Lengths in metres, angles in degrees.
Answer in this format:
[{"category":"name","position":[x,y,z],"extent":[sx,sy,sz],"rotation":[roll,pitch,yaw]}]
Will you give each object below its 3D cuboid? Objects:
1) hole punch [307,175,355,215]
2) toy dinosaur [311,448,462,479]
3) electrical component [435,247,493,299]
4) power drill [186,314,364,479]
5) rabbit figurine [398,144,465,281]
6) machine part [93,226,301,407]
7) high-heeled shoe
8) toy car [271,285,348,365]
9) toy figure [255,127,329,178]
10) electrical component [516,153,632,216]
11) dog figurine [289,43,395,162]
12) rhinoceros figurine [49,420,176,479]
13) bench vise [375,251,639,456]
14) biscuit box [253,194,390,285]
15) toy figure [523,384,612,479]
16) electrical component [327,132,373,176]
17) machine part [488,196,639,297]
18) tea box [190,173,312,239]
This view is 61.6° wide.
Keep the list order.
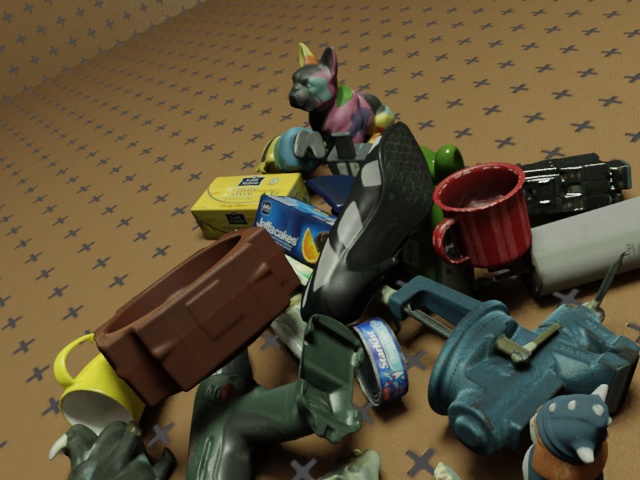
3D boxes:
[{"category":"hole punch","position":[0.051,-0.051,0.784],"extent":[0.116,0.092,0.142],"rotation":[-25,32,-14]},{"category":"toy dinosaur","position":[0.066,0.292,0.325],"extent":[0.192,0.131,0.405],"rotation":[-35,43,9]},{"category":"electrical component","position":[0.157,0.040,0.627],"extent":[0.094,0.063,0.021],"rotation":[-6,9,-11]},{"category":"power drill","position":[-0.057,0.149,0.536],"extent":[0.207,0.086,0.232],"rotation":[-28,36,29]},{"category":"rabbit figurine","position":[0.144,-0.047,0.703],"extent":[0.170,0.158,0.121],"rotation":[-27,24,-34]},{"category":"machine part","position":[-0.132,0.076,0.582],"extent":[0.201,0.087,0.201],"rotation":[-39,15,-22]},{"category":"high-heeled shoe","position":[0.046,-0.018,0.601],"extent":[0.145,0.086,0.249],"rotation":[-36,29,43]},{"category":"toy car","position":[-0.037,0.086,0.674],"extent":[0.073,0.056,0.202],"rotation":[-32,38,-16]},{"category":"toy figure","position":[-0.044,-0.145,0.907],"extent":[0.089,0.082,0.180],"rotation":[-65,17,-16]},{"category":"electrical component","position":[0.313,-0.072,0.676],"extent":[0.134,0.058,0.115],"rotation":[-6,14,20]},{"category":"dog figurine","position":[0.036,-0.242,0.924],"extent":[0.191,0.218,0.109],"rotation":[-39,44,-23]},{"category":"rhinoceros figurine","position":[-0.205,0.248,0.543],"extent":[0.112,0.073,0.191],"rotation":[-46,44,-15]},{"category":"bench vise","position":[0.164,0.091,0.526],"extent":[0.224,0.128,0.241],"rotation":[-37,43,-26]},{"category":"biscuit box","position":[-0.001,-0.002,0.697],"extent":[0.203,0.062,0.059],"rotation":[26,16,40]},{"category":"toy figure","position":[0.181,0.161,0.394],"extent":[0.058,0.154,0.064],"rotation":[-8,39,12]},{"category":"electrical component","position":[0.051,-0.127,0.853],"extent":[0.075,0.119,0.048],"rotation":[0,41,28]},{"category":"machine part","position":[0.310,0.005,0.597],"extent":[0.243,0.079,0.079],"rotation":[-16,37,4]},{"category":"tea box","position":[-0.111,-0.054,0.879],"extent":[0.170,0.068,0.098],"rotation":[-1,41,25]}]
